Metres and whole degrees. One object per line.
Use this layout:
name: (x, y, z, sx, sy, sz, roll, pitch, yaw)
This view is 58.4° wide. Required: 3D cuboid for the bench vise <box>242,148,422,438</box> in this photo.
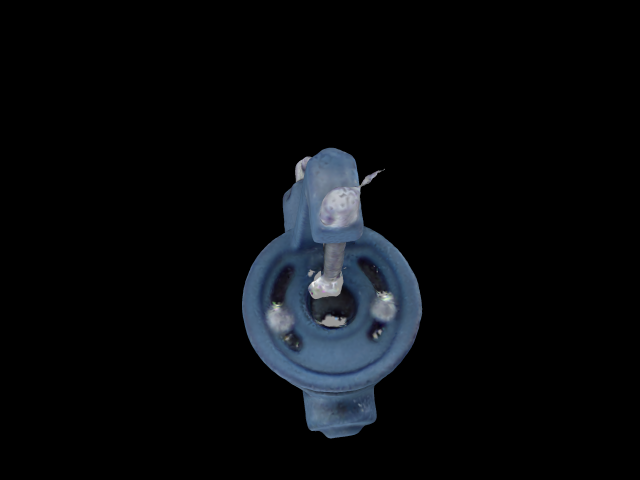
bench vise: (-0.007, 0.005, 0.397, 0.122, 0.220, 0.207, -20, 53, -15)
